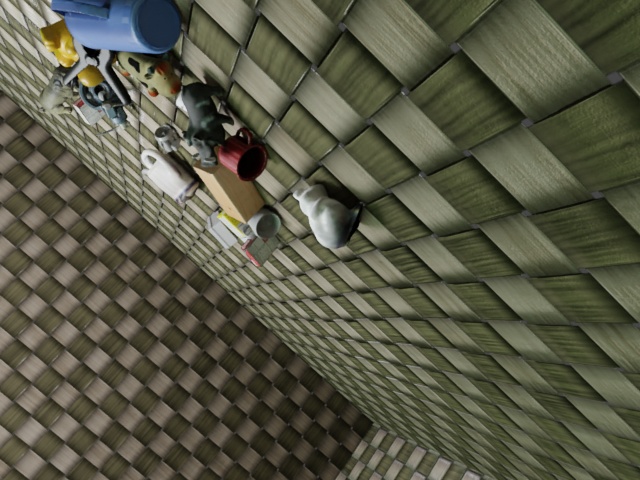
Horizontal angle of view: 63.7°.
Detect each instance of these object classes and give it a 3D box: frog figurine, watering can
[{"bbox_3d":[0.003,-0.056,1.118,0.160,0.123,0.136,24,177,12],"label":"frog figurine"},{"bbox_3d":[-0.538,-0.222,1.816,0.223,0.105,0.345,44,161,-13],"label":"watering can"}]
